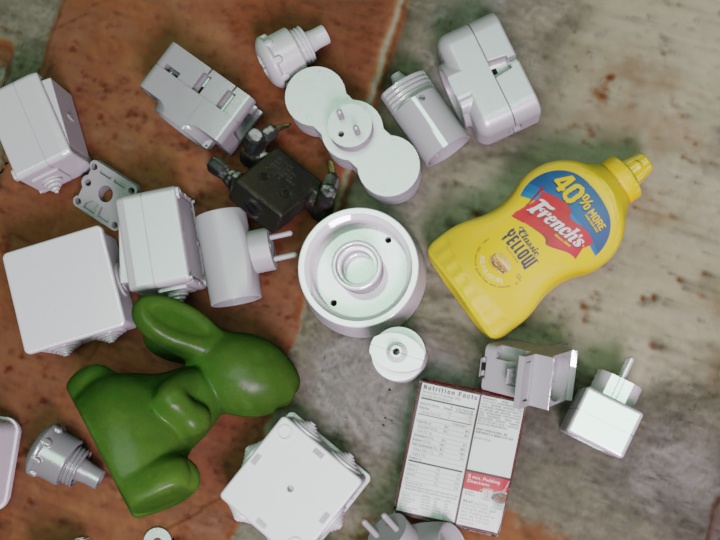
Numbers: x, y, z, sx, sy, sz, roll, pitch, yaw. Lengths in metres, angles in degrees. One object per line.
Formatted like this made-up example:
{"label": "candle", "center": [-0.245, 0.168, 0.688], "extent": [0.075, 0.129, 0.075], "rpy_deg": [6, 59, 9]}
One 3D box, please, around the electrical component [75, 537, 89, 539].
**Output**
{"label": "electrical component", "center": [-0.247, 0.255, 0.887], "extent": [0.081, 0.042, 0.063], "rpy_deg": [-7, 78, 4]}

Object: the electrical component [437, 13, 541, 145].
{"label": "electrical component", "center": [0.104, -0.157, 0.902], "extent": [0.059, 0.053, 0.095], "rpy_deg": [-25, 81, 2]}

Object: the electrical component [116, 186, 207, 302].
{"label": "electrical component", "center": [-0.168, -0.015, 0.905], "extent": [0.061, 0.061, 0.096], "rpy_deg": [-11, 81, 4]}

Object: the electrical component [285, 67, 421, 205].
{"label": "electrical component", "center": [-0.007, -0.116, 0.897], "extent": [0.138, 0.073, 0.052], "rpy_deg": [44, 88, 9]}

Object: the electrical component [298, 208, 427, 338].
{"label": "electrical component", "center": [0.000, 0.000, 0.887], "extent": [0.108, 0.060, 0.108], "rpy_deg": [-1, 82, 5]}

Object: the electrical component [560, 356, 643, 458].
{"label": "electrical component", "center": [0.198, 0.103, 0.852], "extent": [0.047, 0.065, 0.076], "rpy_deg": [26, 86, 8]}

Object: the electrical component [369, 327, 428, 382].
{"label": "electrical component", "center": [0.032, 0.068, 0.865], "extent": [0.043, 0.081, 0.043], "rpy_deg": [-1, 82, 5]}

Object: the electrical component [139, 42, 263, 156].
{"label": "electrical component", "center": [-0.138, -0.143, 0.925], "extent": [0.089, 0.050, 0.055], "rpy_deg": [36, 87, 9]}

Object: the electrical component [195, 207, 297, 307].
{"label": "electrical component", "center": [-0.094, -0.014, 0.907], "extent": [0.079, 0.043, 0.077], "rpy_deg": [-12, 81, 3]}

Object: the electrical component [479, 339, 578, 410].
{"label": "electrical component", "center": [0.134, 0.081, 0.858], "extent": [0.064, 0.081, 0.042], "rpy_deg": [10, 99, 34]}

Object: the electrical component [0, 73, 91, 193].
{"label": "electrical component", "center": [-0.271, -0.113, 0.928], "extent": [0.061, 0.061, 0.096], "rpy_deg": [-26, 81, 2]}

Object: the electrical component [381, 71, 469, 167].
{"label": "electrical component", "center": [0.052, -0.133, 0.909], "extent": [0.043, 0.043, 0.081], "rpy_deg": [-33, 81, 0]}

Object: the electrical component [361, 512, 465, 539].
{"label": "electrical component", "center": [0.032, 0.217, 0.839], "extent": [0.077, 0.043, 0.079], "rpy_deg": [-25, 118, 28]}

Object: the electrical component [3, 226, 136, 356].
{"label": "electrical component", "center": [-0.244, 0.019, 0.914], "extent": [0.100, 0.048, 0.099], "rpy_deg": [-17, 81, 3]}

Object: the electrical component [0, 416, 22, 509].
{"label": "electrical component", "center": [-0.349, 0.156, 0.901], "extent": [0.113, 0.057, 0.078], "rpy_deg": [7, 83, 6]}

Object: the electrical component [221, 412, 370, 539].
{"label": "electrical component", "center": [-0.053, 0.176, 0.875], "extent": [0.100, 0.048, 0.099], "rpy_deg": [38, 87, 9]}

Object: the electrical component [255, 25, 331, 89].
{"label": "electrical component", "center": [-0.056, -0.189, 0.927], "extent": [0.062, 0.048, 0.048], "rpy_deg": [-29, 81, -6]}

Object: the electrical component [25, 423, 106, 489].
{"label": "electrical component", "center": [-0.244, 0.161, 0.898], "extent": [0.062, 0.048, 0.048], "rpy_deg": [28, 86, 2]}
